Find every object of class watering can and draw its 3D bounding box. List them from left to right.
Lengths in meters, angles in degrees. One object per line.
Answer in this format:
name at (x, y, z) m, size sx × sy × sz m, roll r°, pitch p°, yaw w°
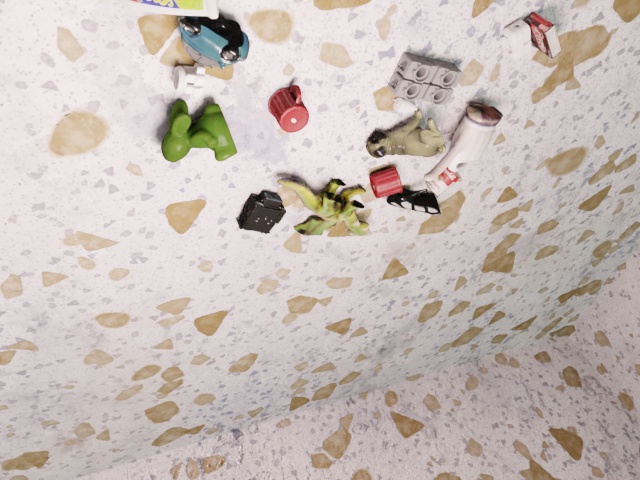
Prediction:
watering can at (0.446, -0.299, 1.578) m, size 0.352 × 0.105 × 0.219 m, roll -28°, pitch 146°, yaw -45°

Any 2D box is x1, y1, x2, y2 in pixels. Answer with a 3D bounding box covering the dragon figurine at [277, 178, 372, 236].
dragon figurine at (0.005, -0.082, 1.627) m, size 0.409 × 0.125 × 0.238 m, roll 12°, pitch 136°, yaw -28°
